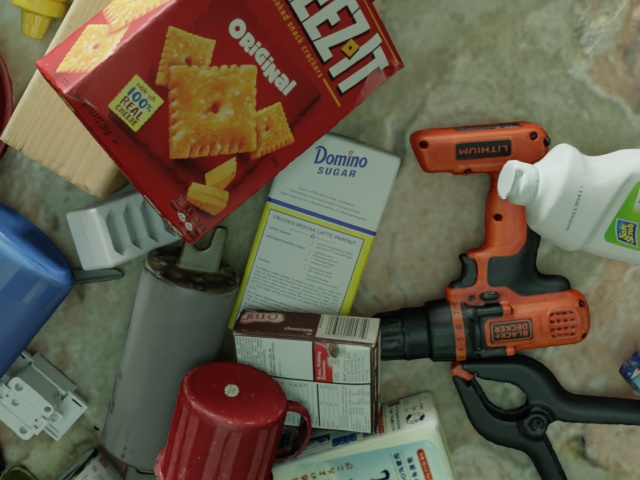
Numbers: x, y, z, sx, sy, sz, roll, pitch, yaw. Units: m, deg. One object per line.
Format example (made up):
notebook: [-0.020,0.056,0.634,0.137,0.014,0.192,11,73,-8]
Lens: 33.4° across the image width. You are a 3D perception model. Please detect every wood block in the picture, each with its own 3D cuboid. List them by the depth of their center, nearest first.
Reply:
wood block: [-0.145,-0.145,0.816,0.091,0.090,0.206,32,100,-2]

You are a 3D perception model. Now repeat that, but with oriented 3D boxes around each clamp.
clamp: [0.188,0.140,0.874,0.171,0.039,0.120,41,99,-4]

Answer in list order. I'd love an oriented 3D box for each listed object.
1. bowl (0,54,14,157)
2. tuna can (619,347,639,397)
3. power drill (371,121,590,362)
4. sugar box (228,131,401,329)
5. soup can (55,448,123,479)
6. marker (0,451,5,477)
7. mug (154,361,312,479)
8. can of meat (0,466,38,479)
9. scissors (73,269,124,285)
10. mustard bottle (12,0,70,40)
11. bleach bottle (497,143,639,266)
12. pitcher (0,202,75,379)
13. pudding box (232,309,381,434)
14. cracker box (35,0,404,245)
bowl: [-0.314,-0.111,0.847,0.162,0.055,0.162,1,100,3]
tuna can: [0.278,0.120,0.843,0.086,0.086,0.034,41,102,-4]
power drill: [0.116,0.004,0.846,0.184,0.057,0.188,-6,103,0]
sugar box: [-0.005,0.001,0.856,0.093,0.048,0.176,19,99,-1]
soup can: [-0.180,0.235,0.896,0.068,0.068,0.102,-40,96,9]
marker: [-0.289,0.146,0.911,0.020,0.020,0.121,-9,100,4]
mug: [-0.060,0.146,0.802,0.117,0.093,0.081,3,118,-23]
can of meat: [-0.260,0.260,0.911,0.084,0.057,0.102,-42,95,11]
scissors: [-0.272,0.016,0.888,0.202,0.016,0.096,-18,99,6]
mustard bottle: [-0.197,-0.247,0.811,0.096,0.058,0.192,22,102,22]
bleach bottle: [0.255,-0.029,0.798,0.250,0.068,0.102,11,102,-13]
pitcher: [-0.315,0.078,0.832,0.243,0.145,0.149,-48,119,4]
pudding box: [-0.009,0.103,0.834,0.113,0.039,0.090,4,121,11]
cracker box: [-0.063,-0.123,0.753,0.213,0.072,0.164,-40,132,-6]
